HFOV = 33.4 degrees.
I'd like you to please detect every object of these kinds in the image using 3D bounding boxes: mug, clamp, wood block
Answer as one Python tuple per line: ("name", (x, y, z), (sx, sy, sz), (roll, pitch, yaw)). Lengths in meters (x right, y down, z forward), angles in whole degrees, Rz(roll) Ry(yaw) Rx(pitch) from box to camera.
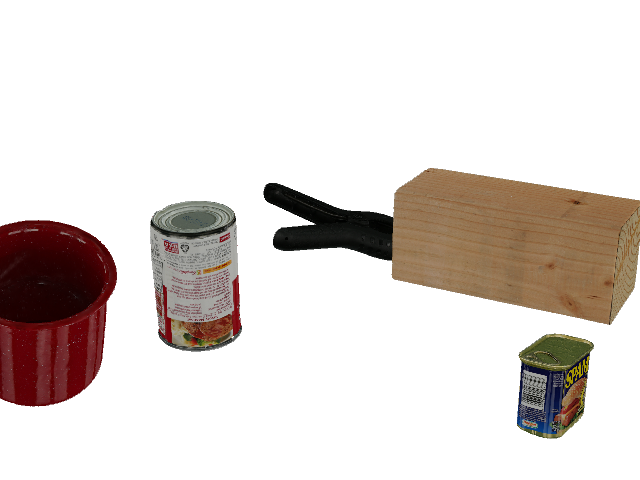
("mug", (-0.183, 0.053, 0.652), (0.093, 0.082, 0.117), (36, 46, 24))
("clamp", (0.034, -0.009, 1.212), (0.210, 0.036, 0.164), (14, 21, -5))
("wood block", (0.177, 0.000, 0.976), (0.206, 0.090, 0.090), (11, 24, 27))

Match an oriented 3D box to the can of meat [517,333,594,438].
("can of meat", (0.252, 0.157, 1.154), (0.058, 0.084, 0.101), (11, 17, 32))

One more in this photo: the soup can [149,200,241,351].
("soup can", (-0.099, 0.027, 0.849), (0.068, 0.102, 0.068), (-1, 24, 0))
